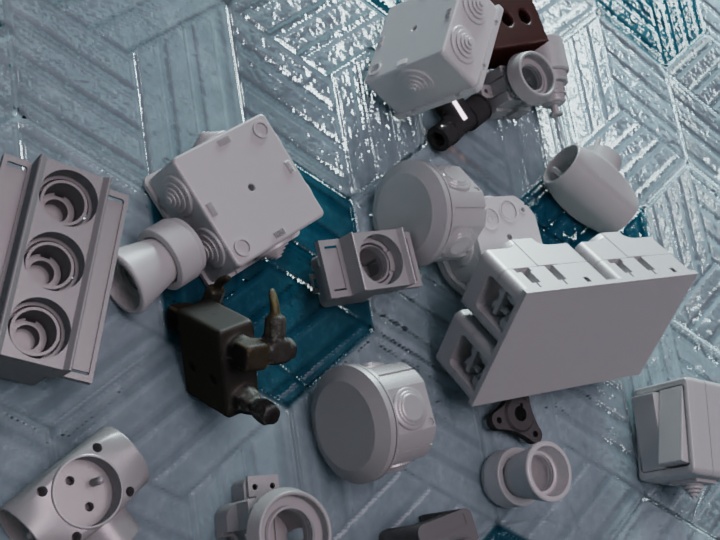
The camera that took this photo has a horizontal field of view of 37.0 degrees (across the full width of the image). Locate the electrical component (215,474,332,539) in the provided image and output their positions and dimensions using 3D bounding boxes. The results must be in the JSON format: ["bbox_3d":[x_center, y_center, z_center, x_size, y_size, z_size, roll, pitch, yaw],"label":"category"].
[{"bbox_3d":[-0.054,0.168,0.678,0.058,0.057,0.078,4,72,-33],"label":"electrical component"}]

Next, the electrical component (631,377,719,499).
[{"bbox_3d":[0.271,0.144,0.907,0.061,0.062,0.096,14,67,-30],"label":"electrical component"}]

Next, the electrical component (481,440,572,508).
[{"bbox_3d":[0.124,0.154,0.807,0.045,0.055,0.045,12,68,-31],"label":"electrical component"}]

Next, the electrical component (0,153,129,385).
[{"bbox_3d":[-0.190,0.003,0.638,0.079,0.063,0.121,19,64,-28],"label":"electrical component"}]

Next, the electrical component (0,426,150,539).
[{"bbox_3d":[-0.155,0.145,0.625,0.077,0.044,0.079,-40,98,-37],"label":"electrical component"}]

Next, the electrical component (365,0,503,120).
[{"bbox_3d":[0.057,-0.176,0.849,0.048,0.100,0.099,38,56,-34],"label":"electrical component"}]

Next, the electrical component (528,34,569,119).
[{"bbox_3d":[0.167,-0.174,0.959,0.040,0.040,0.078,-2,75,-35],"label":"electrical component"}]

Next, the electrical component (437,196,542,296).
[{"bbox_3d":[0.103,-0.019,0.854,0.080,0.051,0.080,12,68,-31],"label":"electrical component"}]

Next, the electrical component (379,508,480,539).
[{"bbox_3d":[0.059,0.215,0.741,0.050,0.056,0.089,-11,81,-37],"label":"electrical component"}]

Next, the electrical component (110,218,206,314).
[{"bbox_3d":[-0.133,-0.004,0.691,0.055,0.045,0.045,-36,95,-38],"label":"electrical component"}]

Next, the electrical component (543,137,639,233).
[{"bbox_3d":[0.210,-0.084,0.956,0.077,0.043,0.079,37,56,-18],"label":"electrical component"}]

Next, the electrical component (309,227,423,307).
[{"bbox_3d":[0.000,0.000,0.769,0.081,0.064,0.042,-6,77,-36],"label":"electrical component"}]

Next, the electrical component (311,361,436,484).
[{"bbox_3d":[0.008,0.101,0.731,0.051,0.080,0.080,-7,78,-42],"label":"electrical component"}]

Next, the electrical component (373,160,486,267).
[{"bbox_3d":[0.051,-0.042,0.810,0.051,0.080,0.080,-3,76,-41],"label":"electrical component"}]

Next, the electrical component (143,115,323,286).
[{"bbox_3d":[-0.085,-0.049,0.737,0.100,0.048,0.099,-34,94,-36],"label":"electrical component"}]

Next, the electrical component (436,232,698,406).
[{"bbox_3d":[0.158,0.033,0.831,0.186,0.105,0.060,-5,39,-36],"label":"electrical component"}]

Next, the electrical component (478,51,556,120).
[{"bbox_3d":[0.134,-0.156,0.921,0.066,0.055,0.048,-7,78,-36],"label":"electrical component"}]
